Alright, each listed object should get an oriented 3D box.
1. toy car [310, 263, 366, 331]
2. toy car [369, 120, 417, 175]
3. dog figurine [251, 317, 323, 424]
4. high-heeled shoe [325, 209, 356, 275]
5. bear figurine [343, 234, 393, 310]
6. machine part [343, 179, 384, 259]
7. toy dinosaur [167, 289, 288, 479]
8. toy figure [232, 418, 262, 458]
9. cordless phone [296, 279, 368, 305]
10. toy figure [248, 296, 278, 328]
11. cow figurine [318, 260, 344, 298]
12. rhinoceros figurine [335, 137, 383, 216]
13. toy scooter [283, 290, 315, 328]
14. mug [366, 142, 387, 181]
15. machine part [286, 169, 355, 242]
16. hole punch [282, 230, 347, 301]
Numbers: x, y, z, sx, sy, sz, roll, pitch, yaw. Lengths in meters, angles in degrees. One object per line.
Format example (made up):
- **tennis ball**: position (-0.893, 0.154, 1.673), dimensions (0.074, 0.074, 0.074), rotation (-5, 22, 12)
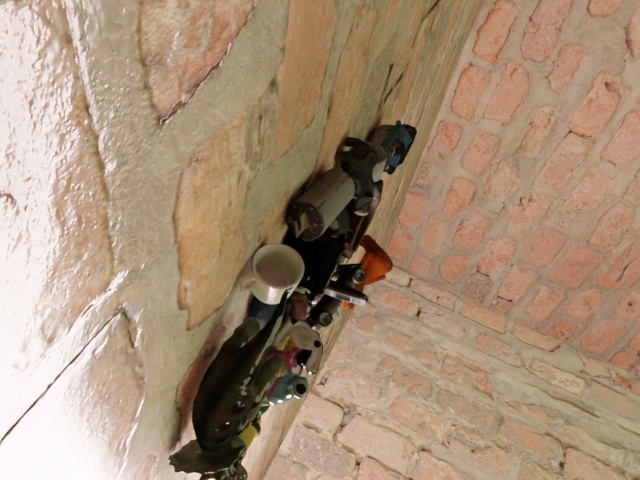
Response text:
- **toy car**: position (0.039, 0.135, 1.286), dimensions (0.202, 0.053, 0.089), rotation (-48, -165, -22)
- **toy car**: position (0.176, -0.243, 1.381), dimensions (0.162, 0.103, 0.109), rotation (-48, 163, -47)
- **dog figurine**: position (-0.100, 0.271, 1.084), dimensions (0.219, 0.108, 0.191), rotation (-44, -165, 47)
- **high-heeled shoe**: position (-0.003, -0.004, 1.244), dimensions (0.086, 0.145, 0.248), rotation (-74, 152, -55)
- **bear figurine**: position (0.116, 0.099, 1.586), dimensions (0.196, 0.132, 0.120), rotation (-40, 124, 1)
- **machine part**: position (0.085, -0.065, 1.399), dimensions (0.201, 0.087, 0.201), rotation (-61, 169, -14)
- **toy dinosaur**: position (-0.153, 0.267, 0.888), dimensions (0.192, 0.131, 0.404), rotation (-52, 161, -55)
- **toy figure**: position (-0.198, 0.471, 1.263), dimensions (0.180, 0.082, 0.089), rotation (-48, 162, -52)
- **cordless phone**: position (0.018, 0.109, 1.196), dimensions (0.146, 0.184, 0.089), rotation (91, 22, -66)
- **toy figure**: position (-0.116, 0.160, 1.005), dimensions (0.064, 0.058, 0.154), rotation (-6, 134, -31)
- **cow figurine**: position (0.009, 0.077, 1.384), dimensions (0.068, 0.098, 0.167), rotation (-46, 140, -47)
- **rhinoceros figurine**: position (0.086, -0.134, 1.165), dimensions (0.190, 0.112, 0.073), rotation (90, 24, -50)
- **toy scooter**: position (-0.059, 0.168, 1.161), dimensions (0.135, 0.075, 0.183), rotation (-12, 140, -36)
- **mug**: position (0.099, -0.159, 1.258), dimensions (0.109, 0.081, 0.107), rotation (-27, 144, -27)
- **machine part**: position (0.004, -0.068, 0.997), dimensions (0.243, 0.079, 0.079), rotation (-52, 164, -54)
- **hole punch**: position (-0.022, 0.037, 1.038), dimensions (0.142, 0.116, 0.092), rotation (-63, 178, -8)
